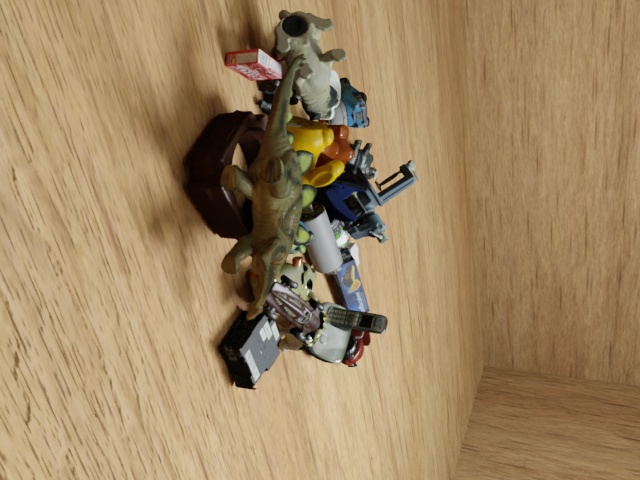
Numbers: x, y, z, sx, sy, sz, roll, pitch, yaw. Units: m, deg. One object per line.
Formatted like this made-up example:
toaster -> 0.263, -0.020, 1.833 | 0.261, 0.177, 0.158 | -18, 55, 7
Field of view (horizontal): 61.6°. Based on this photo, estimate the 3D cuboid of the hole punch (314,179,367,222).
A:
hole punch -> 0.033, -0.098, 1.263 | 0.116, 0.142, 0.092 | 15, 91, -25

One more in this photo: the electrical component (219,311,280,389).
electrical component -> -0.132, 0.208, 1.061 | 0.134, 0.058, 0.114 | -54, 139, -49

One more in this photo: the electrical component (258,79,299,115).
electrical component -> -0.087, -0.298, 1.125 | 0.102, 0.045, 0.078 | 21, 72, -62

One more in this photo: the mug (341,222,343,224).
mug -> 0.092, -0.071, 1.477 | 0.109, 0.081, 0.107 | 11, 70, -29

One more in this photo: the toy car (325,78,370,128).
toy car -> 0.050, -0.324, 1.324 | 0.103, 0.162, 0.109 | -23, 132, -13

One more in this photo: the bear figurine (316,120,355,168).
bear figurine -> 0.036, -0.212, 1.292 | 0.195, 0.132, 0.120 | 7, 100, -58

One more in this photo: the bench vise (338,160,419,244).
bench vise -> 0.154, -0.114, 1.384 | 0.224, 0.241, 0.128 | 59, 5, 32

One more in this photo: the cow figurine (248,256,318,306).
cow figurine -> -0.068, 0.099, 1.149 | 0.195, 0.086, 0.127 | -25, 117, -57

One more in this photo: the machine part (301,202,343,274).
machine part -> -0.003, -0.004, 1.277 | 0.079, 0.079, 0.242 | -61, 142, -41

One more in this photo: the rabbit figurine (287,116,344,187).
rabbit figurine -> -0.030, -0.168, 1.162 | 0.122, 0.162, 0.173 | -54, 157, -65

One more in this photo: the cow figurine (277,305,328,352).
cow figurine -> -0.024, 0.193, 1.229 | 0.167, 0.098, 0.068 | -38, 119, -56

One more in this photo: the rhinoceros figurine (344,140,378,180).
rhinoceros figurine -> 0.107, -0.214, 1.486 | 0.190, 0.073, 0.112 | 12, 80, -63

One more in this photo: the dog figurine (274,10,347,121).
dog figurine -> -0.031, -0.349, 1.089 | 0.190, 0.121, 0.172 | 109, -39, -75

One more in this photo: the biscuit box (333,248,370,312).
biscuit box -> 0.078, 0.119, 1.435 | 0.059, 0.063, 0.202 | -121, -170, -51

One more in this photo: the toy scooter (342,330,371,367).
toy scooter -> 0.098, 0.285, 1.508 | 0.135, 0.075, 0.184 | 69, 30, -41

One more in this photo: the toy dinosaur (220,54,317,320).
toy dinosaur -> -0.078, -0.092, 0.916 | 0.198, 0.105, 0.470 | -10, 110, -70

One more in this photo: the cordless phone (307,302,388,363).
cordless phone -> 0.069, 0.236, 1.322 | 0.088, 0.184, 0.146 | 63, 38, -51

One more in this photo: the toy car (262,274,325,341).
toy car -> -0.050, 0.139, 1.074 | 0.089, 0.053, 0.202 | -53, 147, -10

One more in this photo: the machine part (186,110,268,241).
machine part -> -0.144, -0.116, 0.982 | 0.201, 0.087, 0.201 | 62, 39, -43

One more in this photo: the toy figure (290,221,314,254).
toy figure -> -0.078, -0.007, 1.128 | 0.180, 0.082, 0.089 | 17, 75, -65
